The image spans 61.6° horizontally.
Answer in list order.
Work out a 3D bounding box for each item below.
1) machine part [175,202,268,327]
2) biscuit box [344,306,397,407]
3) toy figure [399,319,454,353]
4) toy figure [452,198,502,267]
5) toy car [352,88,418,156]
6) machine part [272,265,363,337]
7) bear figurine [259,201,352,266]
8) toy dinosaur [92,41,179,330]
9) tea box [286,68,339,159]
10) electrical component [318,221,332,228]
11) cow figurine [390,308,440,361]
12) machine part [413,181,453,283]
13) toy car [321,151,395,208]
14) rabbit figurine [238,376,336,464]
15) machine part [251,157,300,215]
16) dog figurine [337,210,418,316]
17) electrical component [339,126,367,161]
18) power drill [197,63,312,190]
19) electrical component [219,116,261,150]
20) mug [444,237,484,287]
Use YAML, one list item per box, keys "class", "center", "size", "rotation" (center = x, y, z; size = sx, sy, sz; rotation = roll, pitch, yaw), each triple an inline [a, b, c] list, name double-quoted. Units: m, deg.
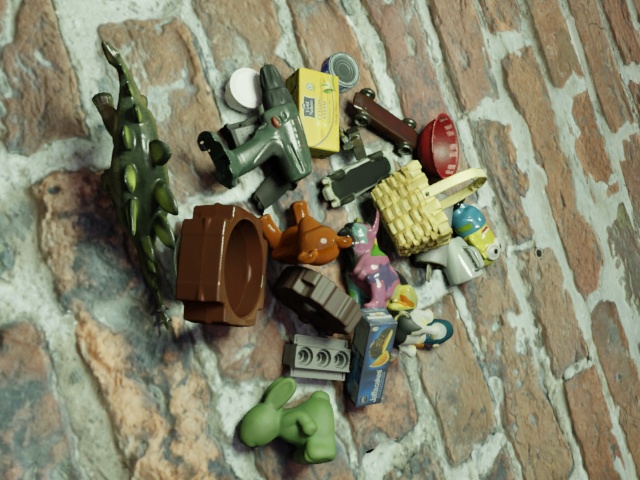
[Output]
- class: "machine part"
  center: [-0.166, 0.047, 0.931]
  size: [0.087, 0.201, 0.201]
  rotation: [1, 80, 14]
- class: "biscuit box"
  center: [0.099, 0.234, 1.070]
  size: [0.063, 0.059, 0.202]
  rotation: [-3, 116, -21]
- class: "toy figure"
  center: [0.230, 0.211, 1.211]
  size: [0.154, 0.057, 0.064]
  rotation: [-6, 47, -29]
- class: "toy figure"
  center: [0.375, -0.018, 1.316]
  size: [0.082, 0.089, 0.180]
  rotation: [-37, 93, -16]
- class: "toy car"
  center: [0.148, -0.269, 1.239]
  size: [0.202, 0.053, 0.089]
  rotation: [25, 66, -29]
- class: "machine part"
  center: [-0.007, 0.118, 1.024]
  size: [0.179, 0.179, 0.056]
  rotation: [41, 67, -18]
- class: "bear figurine"
  center: [-0.033, -0.011, 1.003]
  size: [0.120, 0.196, 0.132]
  rotation: [-24, 91, -18]
- class: "toy dinosaur"
  center: [-0.292, -0.076, 0.873]
  size: [0.105, 0.199, 0.470]
  rotation: [-15, 123, -20]
- class: "tea box"
  center: [-0.016, -0.265, 1.135]
  size: [0.098, 0.068, 0.169]
  rotation: [3, 82, -30]
- class: "electrical component"
  center: [-0.002, -0.003, 1.128]
  size: [0.094, 0.021, 0.063]
  rotation: [26, 71, -25]
- class: "cow figurine"
  center: [0.158, 0.201, 1.109]
  size: [0.098, 0.167, 0.068]
  rotation: [14, 46, -29]
- class: "machine part"
  center: [0.266, -0.020, 1.254]
  size: [0.079, 0.079, 0.243]
  rotation: [18, 73, -27]
- class: "toy car"
  center: [0.085, -0.136, 1.181]
  size: [0.202, 0.056, 0.073]
  rotation: [-30, 103, -28]
- class: "rabbit figurine"
  center: [-0.063, 0.334, 0.991]
  size: [0.170, 0.121, 0.159]
  rotation: [6, 76, -14]
- class: "machine part"
  center: [-0.089, -0.113, 1.088]
  size: [0.084, 0.039, 0.139]
  rotation: [49, 60, -24]
- class: "dog figurine"
  center: [0.120, 0.051, 1.143]
  size: [0.191, 0.108, 0.219]
  rotation: [6, 77, -28]
- class: "electrical component"
  center: [0.068, -0.212, 1.160]
  size: [0.045, 0.102, 0.078]
  rotation: [-17, 121, 4]
- class: "power drill"
  center: [-0.123, -0.200, 1.009]
  size: [0.207, 0.086, 0.231]
  rotation: [-31, 101, -36]
- class: "electrical component"
  center: [-0.132, -0.203, 1.071]
  size: [0.119, 0.048, 0.074]
  rotation: [-17, 92, -29]
- class: "mug"
  center: [0.333, 0.045, 1.270]
  size: [0.081, 0.109, 0.107]
  rotation: [-20, 79, -26]
